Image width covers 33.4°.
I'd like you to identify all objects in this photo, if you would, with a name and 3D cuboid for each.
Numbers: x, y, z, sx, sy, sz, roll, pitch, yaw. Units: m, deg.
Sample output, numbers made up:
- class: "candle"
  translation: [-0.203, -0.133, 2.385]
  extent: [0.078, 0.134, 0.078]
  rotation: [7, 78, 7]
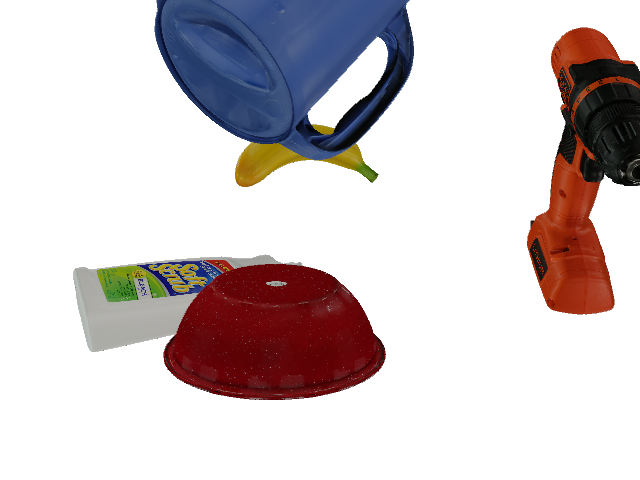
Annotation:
- class: "pitcher"
  translation: [0.005, -0.187, 0.822]
  extent: [0.145, 0.149, 0.242]
  rotation: [26, 58, 31]
- class: "bleach bottle"
  translation: [-0.142, 0.056, 1.194]
  extent: [0.250, 0.068, 0.103]
  rotation: [-11, 36, -15]
- class: "bowl"
  translation: [-0.032, 0.056, 0.767]
  extent: [0.162, 0.055, 0.162]
  rotation: [1, 17, 0]
- class: "banana"
  translation: [-0.020, -0.089, 1.093]
  extent: [0.197, 0.037, 0.070]
  rotation: [-7, 49, -44]
- class: "power drill"
  translation: [0.199, -0.040, 0.781]
  extent: [0.057, 0.188, 0.184]
  rotation: [2, 35, 0]
